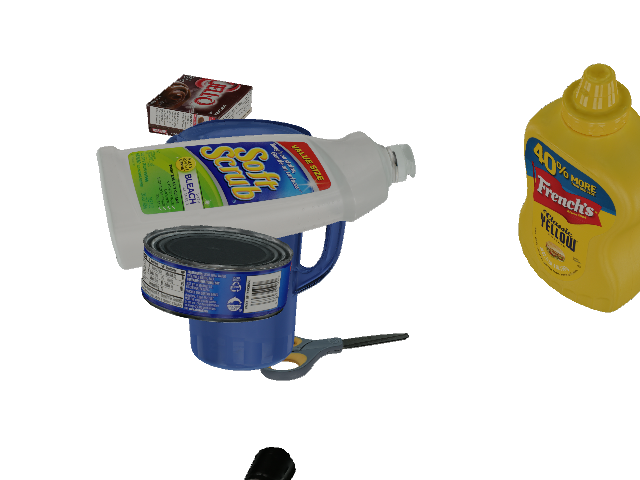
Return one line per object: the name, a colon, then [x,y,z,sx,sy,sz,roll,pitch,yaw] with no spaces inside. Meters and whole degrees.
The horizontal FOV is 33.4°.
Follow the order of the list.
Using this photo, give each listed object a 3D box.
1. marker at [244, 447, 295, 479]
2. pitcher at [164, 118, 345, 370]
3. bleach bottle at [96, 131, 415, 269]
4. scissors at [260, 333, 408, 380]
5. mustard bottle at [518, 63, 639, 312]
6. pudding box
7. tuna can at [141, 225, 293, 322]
marker: [-0.036,0.119,0.420,0.020,0.020,0.121,0,23,19]
pitcher: [-0.068,0.004,1.076,0.144,0.243,0.149,-10,21,-30]
bleach bottle: [-0.049,-0.048,0.871,0.250,0.102,0.068,-12,-33,-8]
scissors: [0.011,0.129,1.210,0.201,0.016,0.096,1,25,-8]
mustard bottle: [0.175,-0.039,0.700,0.058,0.191,0.096,-32,54,-17]
pudding box: [-0.139,-0.154,1.245,0.090,0.039,0.113,10,31,14]
tuna can: [-0.060,0.018,0.612,0.086,0.034,0.086,6,14,-2]
